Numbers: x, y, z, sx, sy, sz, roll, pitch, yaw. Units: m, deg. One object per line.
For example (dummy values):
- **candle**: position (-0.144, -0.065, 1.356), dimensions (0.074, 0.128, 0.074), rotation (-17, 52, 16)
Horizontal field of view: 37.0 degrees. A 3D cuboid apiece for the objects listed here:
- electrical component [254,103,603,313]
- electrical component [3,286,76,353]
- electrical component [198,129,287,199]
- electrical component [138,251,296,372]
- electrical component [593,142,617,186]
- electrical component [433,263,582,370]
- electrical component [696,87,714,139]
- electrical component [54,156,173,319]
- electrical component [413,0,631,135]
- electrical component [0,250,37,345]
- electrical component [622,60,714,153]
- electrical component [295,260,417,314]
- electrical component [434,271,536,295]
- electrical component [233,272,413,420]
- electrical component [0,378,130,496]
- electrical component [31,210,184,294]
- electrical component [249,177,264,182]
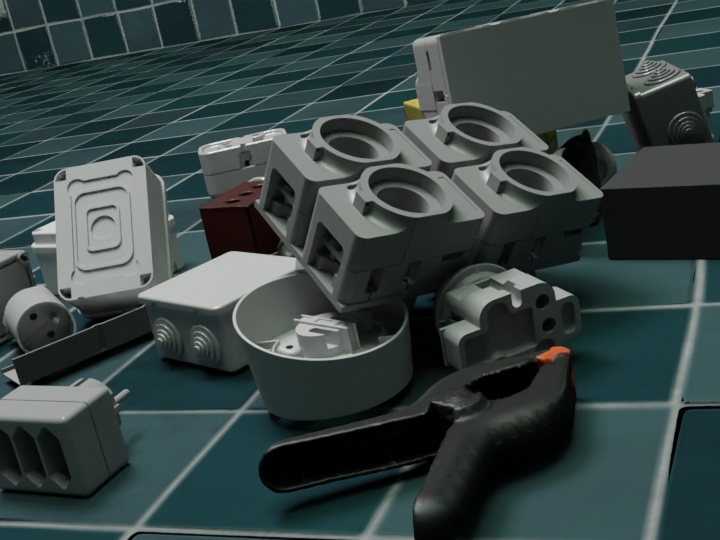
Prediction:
- **electrical component**: position (0.045, -0.046, 0.663), dimensions (0.186, 0.060, 0.105), rotation (-11, 44, -33)
- **electrical component**: position (-0.247, 0.036, 0.817), dimensions (0.043, 0.043, 0.081), rotation (-20, 20, -23)
- **electrical component**: position (-0.119, -0.109, 1.145), dimensions (0.095, 0.059, 0.053), rotation (-13, 18, -4)
- **electrical component**: position (-0.087, 0.027, 0.735), dimensions (0.100, 0.048, 0.100), rotation (6, 25, 44)
- **electrical component**: position (0.182, -0.083, 0.905), dimensions (0.048, 0.048, 0.062), rotation (-19, 12, -21)
- **electrical component**: position (0.077, 0.029, 0.614), dimensions (0.078, 0.058, 0.057), rotation (-19, 22, -19)
- **electrical component**: position (0.289, -0.131, 0.959), dimensions (0.048, 0.055, 0.066), rotation (-15, 18, -10)
- **electrical component**: position (-0.192, -0.024, 0.845), dimensions (0.078, 0.113, 0.057), rotation (-10, -20, 6)
- **electrical component**: position (0.125, -0.151, 0.841), dimensions (0.150, 0.089, 0.062), rotation (-16, 12, -17)
- **electrical component**: position (-0.302, 0.024, 0.860), dimensions (0.061, 0.061, 0.096), rotation (0, 22, 32)
- **electrical component**: position (0.252, -0.121, 0.887), dimensions (0.048, 0.099, 0.099), rotation (-23, 17, 7)
- **electrical component**: position (0.000, 0.000, 0.714), dimensions (0.051, 0.080, 0.080), rotation (-4, 19, 39)
- **electrical component**: position (0.078, -0.007, 0.741), dimensions (0.081, 0.043, 0.043), rotation (-10, 18, 8)
- **electrical component**: position (-0.019, 0.042, 0.621), dimensions (0.099, 0.064, 0.099), rotation (-11, 18, 4)
- **electrical component**: position (-0.161, 0.086, 0.608), dimensions (0.066, 0.047, 0.077), rotation (-2, 21, 27)
- **electrical component**: position (-0.222, -0.019, 0.943), dimensions (0.113, 0.057, 0.078), rotation (0, 22, 33)
- **electrical component**: position (-0.078, -0.076, 1.051), dimensions (0.044, 0.044, 0.065), rotation (0, 17, 32)
